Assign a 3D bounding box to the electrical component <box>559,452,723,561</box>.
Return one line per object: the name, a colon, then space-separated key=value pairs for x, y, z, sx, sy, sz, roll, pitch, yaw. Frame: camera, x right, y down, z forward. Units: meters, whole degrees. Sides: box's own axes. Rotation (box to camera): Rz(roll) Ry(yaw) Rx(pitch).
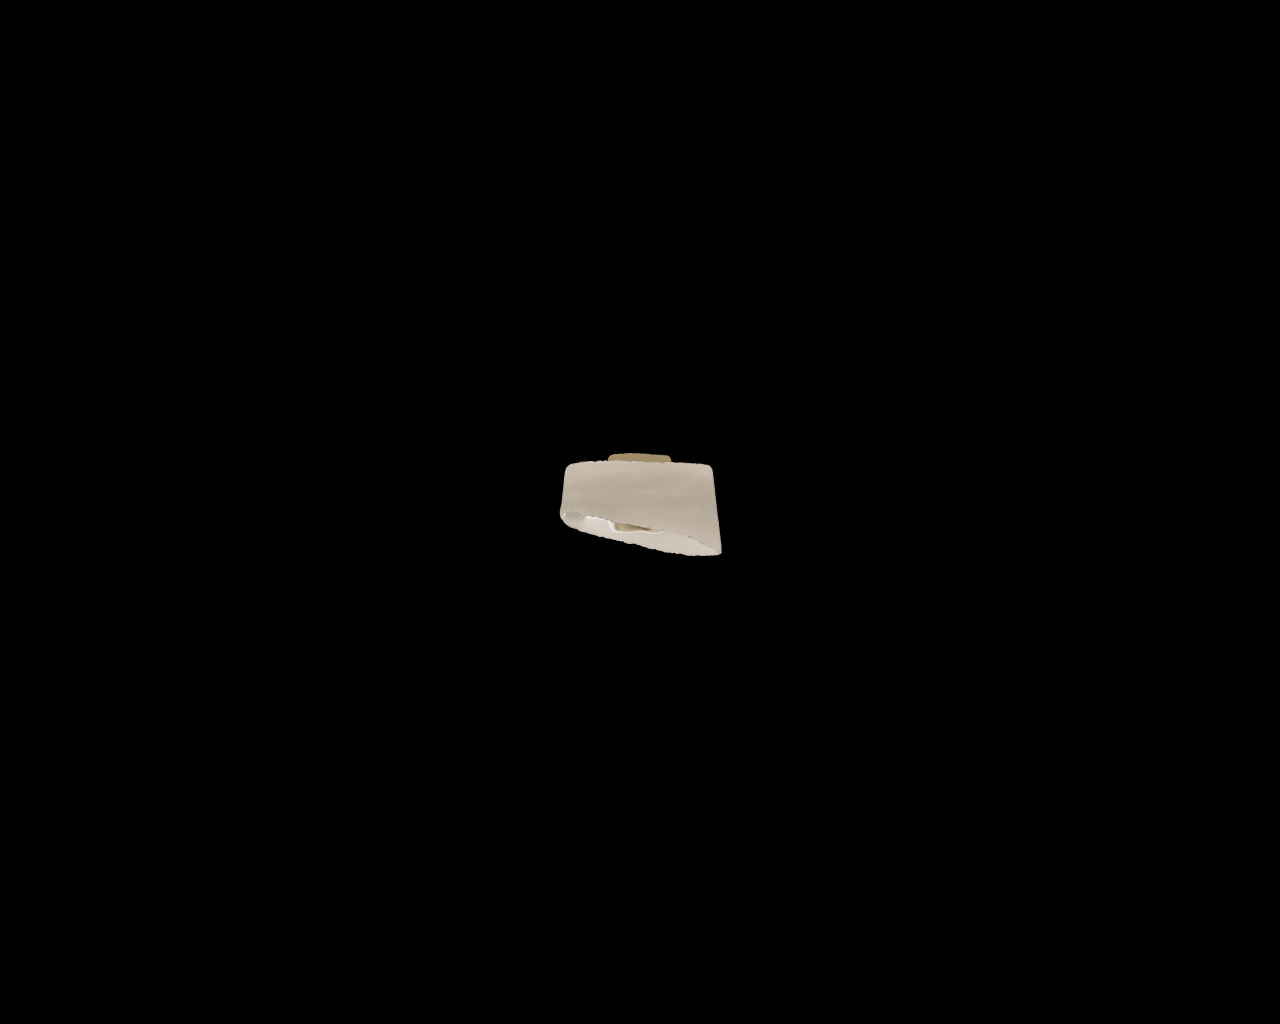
electrical component: x=0.001 y=-0.003 z=0.650 sx=0.099 sy=0.064 sz=0.099 roll=0 pitch=-4 yaw=0
